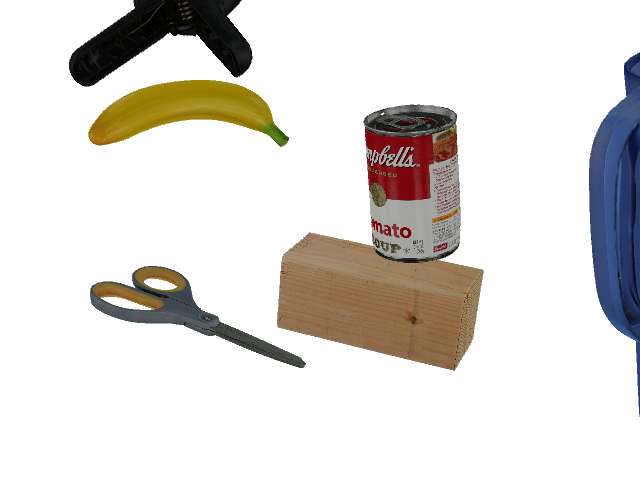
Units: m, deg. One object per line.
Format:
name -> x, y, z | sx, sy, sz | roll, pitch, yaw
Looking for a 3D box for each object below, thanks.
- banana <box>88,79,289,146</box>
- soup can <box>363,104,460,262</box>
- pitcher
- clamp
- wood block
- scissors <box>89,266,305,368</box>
banana -> -0.125, -0.121, 1.005 | 0.197, 0.070, 0.037 | -4, -41, -26
soup can -> 0.069, -0.043, 0.793 | 0.068, 0.102, 0.068 | -4, 23, 2
pitcher -> 0.235, 0.010, 0.621 | 0.149, 0.243, 0.144 | 1, 21, 16
clamp -> -0.087, -0.157, 0.732 | 0.120, 0.039, 0.171 | 8, 45, 13
wood block -> 0.065, 0.065, 1.183 | 0.206, 0.091, 0.090 | 13, 23, 18
scissors -> -0.097, 0.061, 0.914 | 0.202, 0.016, 0.096 | 13, 26, 11
